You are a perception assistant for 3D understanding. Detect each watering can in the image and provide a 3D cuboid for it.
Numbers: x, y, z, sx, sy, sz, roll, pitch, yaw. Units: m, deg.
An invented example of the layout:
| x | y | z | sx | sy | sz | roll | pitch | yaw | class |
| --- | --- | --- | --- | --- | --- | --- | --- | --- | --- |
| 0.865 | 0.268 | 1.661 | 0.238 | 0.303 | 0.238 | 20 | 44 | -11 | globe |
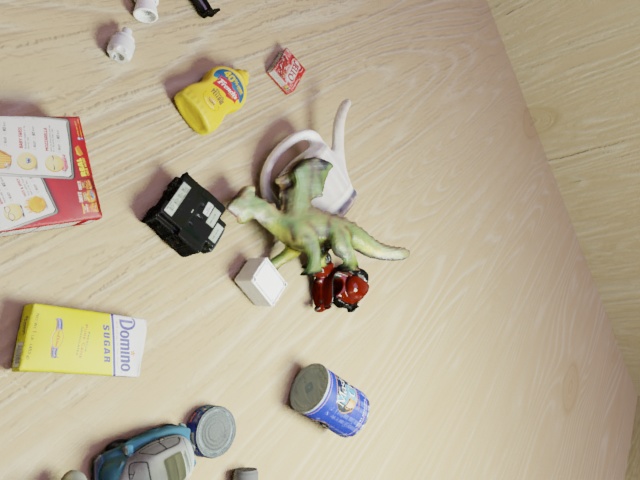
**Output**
| x | y | z | sx | sy | sz | roll | pitch | yaw | class |
| --- | --- | --- | --- | --- | --- | --- | --- | --- | --- |
| 0.012 | -0.163 | 1.184 | 0.353 | 0.222 | 0.103 | -45 | 21 | -29 | watering can |

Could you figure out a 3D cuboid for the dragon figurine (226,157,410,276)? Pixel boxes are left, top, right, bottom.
| x | y | z | sx | sy | sz | roll | pitch | yaw | class |
| --- | --- | --- | --- | --- | --- | --- | --- | --- | --- |
| 0.003 | -0.054 | 1.073 | 0.411 | 0.243 | 0.122 | -6 | 0 | -27 | dragon figurine |
